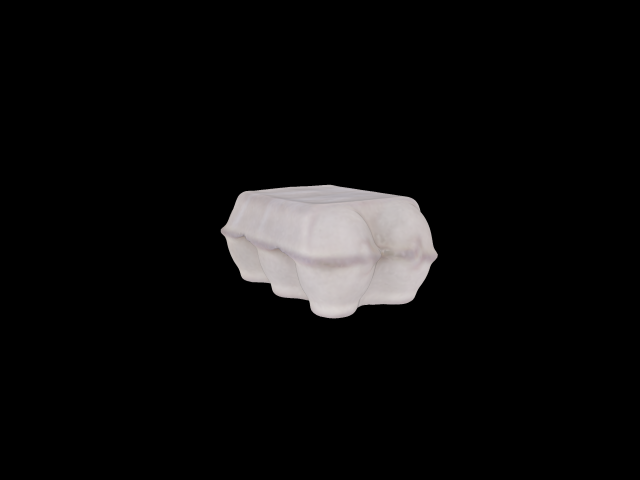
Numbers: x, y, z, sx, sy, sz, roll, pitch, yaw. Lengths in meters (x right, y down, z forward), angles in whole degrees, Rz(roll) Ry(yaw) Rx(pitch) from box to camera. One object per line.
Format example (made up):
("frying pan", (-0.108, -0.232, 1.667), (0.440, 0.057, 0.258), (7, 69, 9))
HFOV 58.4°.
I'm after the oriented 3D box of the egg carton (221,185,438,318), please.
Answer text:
("egg carton", (0.004, 0.001, 0.400), (0.107, 0.069, 0.149), (-8, 14, -35))
